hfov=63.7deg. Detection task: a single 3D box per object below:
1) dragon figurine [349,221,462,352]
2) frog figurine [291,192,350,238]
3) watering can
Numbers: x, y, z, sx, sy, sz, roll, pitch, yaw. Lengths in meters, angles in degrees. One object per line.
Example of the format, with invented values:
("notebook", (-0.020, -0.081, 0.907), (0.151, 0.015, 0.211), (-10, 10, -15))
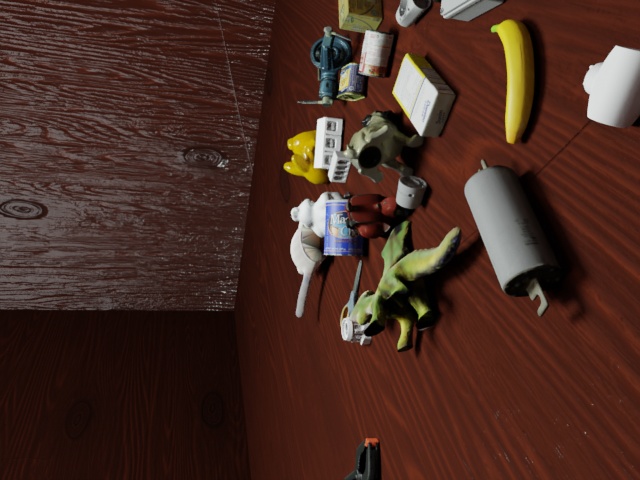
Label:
("dragon figurine", (0.155, 0.057, 1.009), (0.249, 0.122, 0.401), (-93, 24, -49))
("frog figurine", (0.004, -0.072, 1.426), (0.125, 0.159, 0.134), (-106, 25, -44))
("watering can", (-0.034, 0.058, 1.627), (0.221, 0.104, 0.353), (133, 140, -65))
